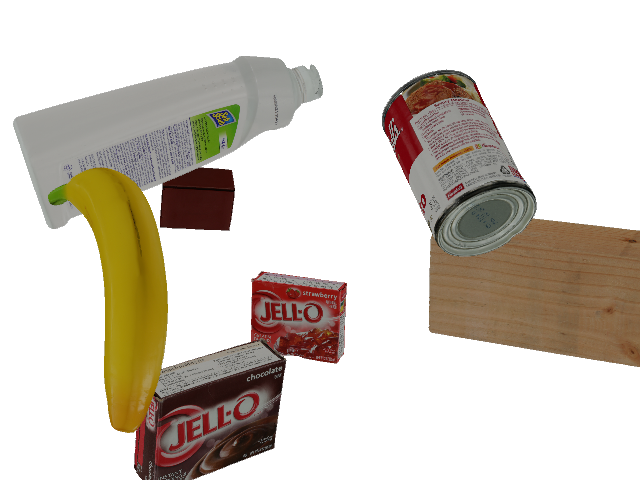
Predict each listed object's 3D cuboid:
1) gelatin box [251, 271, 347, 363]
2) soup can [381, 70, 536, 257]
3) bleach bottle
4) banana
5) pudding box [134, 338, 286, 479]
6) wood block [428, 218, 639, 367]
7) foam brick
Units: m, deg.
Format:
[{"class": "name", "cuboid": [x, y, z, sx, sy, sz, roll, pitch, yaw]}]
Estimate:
[{"class": "gelatin box", "cuboid": [-0.021, 0.072, 1.007, 0.089, 0.073, 0.030, 7, 17, 16]}, {"class": "soup can", "cuboid": [0.087, -0.049, 0.676, 0.068, 0.102, 0.068, -13, -36, -10]}, {"class": "bleach bottle", "cuboid": [-0.119, -0.092, 0.887, 0.250, 0.068, 0.102, -19, -30, -13]}, {"class": "banana", "cuboid": [-0.120, 0.018, 0.636, 0.037, 0.070, 0.198, 10, 39, -34]}, {"class": "pudding box", "cuboid": [-0.084, 0.132, 0.812, 0.113, 0.090, 0.039, -16, 39, -36]}, {"class": "wood block", "cuboid": [0.202, 0.037, 0.890, 0.206, 0.090, 0.090, 8, 18, 26]}, {"class": "foam brick", "cuboid": [-0.135, -0.046, 1.164, 0.078, 0.051, 0.053, 3, 28, -8]}]
